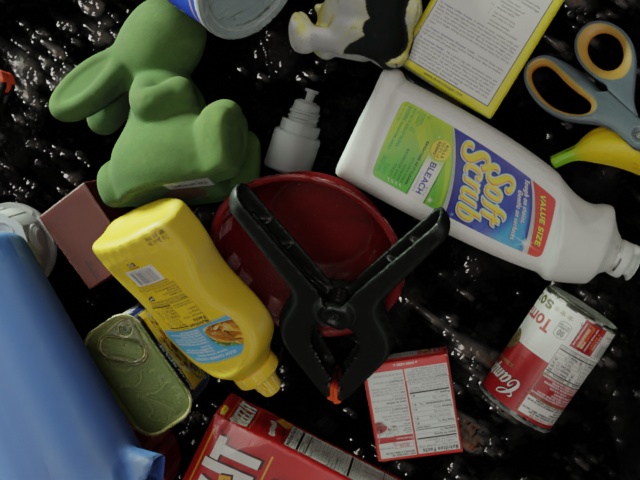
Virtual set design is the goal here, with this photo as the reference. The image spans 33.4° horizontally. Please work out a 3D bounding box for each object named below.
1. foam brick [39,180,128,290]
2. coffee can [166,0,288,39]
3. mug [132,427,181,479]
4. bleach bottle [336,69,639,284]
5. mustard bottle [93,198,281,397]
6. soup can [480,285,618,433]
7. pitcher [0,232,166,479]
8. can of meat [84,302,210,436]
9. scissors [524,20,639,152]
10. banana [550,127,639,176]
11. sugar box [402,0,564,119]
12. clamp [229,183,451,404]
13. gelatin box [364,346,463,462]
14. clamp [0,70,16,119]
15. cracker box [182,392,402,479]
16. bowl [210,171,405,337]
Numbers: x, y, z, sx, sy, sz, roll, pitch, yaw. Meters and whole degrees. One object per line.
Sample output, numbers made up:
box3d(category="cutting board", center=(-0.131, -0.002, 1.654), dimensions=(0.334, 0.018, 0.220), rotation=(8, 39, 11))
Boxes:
box3d(category="foam brick", center=(-0.190, -0.006, 0.911), dimensions=(0.053, 0.051, 0.078), rotation=(-33, 93, 11))
box3d(category="coffee can", center=(-0.097, -0.230, 0.816), dimensions=(0.140, 0.102, 0.103), rotation=(37, 102, 29))
box3d(category="mug", center=(-0.165, 0.208, 0.922), dimensions=(0.093, 0.081, 0.117), rotation=(-14, 96, 9))
box3d(category="bleach bottle", center=(0.144, -0.042, 0.860), dimensions=(0.251, 0.068, 0.102), rotation=(26, 100, 1))
box3d(category="mustard bottle", center=(-0.092, 0.056, 0.864), dimensions=(0.096, 0.058, 0.191), rotation=(-17, 119, 39))
box3d(category="soup can", center=(0.186, 0.096, 0.870), dimensions=(0.068, 0.068, 0.102), rotation=(32, 100, 2))
box3d(category="pitcher", center=(-0.238, 0.126, 0.827), dimensions=(0.149, 0.145, 0.243), rotation=(-23, 77, -26))
box3d(category="can of meat", center=(-0.143, 0.104, 0.903), dimensions=(0.057, 0.084, 0.102), rotation=(-35, 93, 10))
box3d(category="scissors", center=(0.254, -0.099, 0.830), dimensions=(0.202, 0.016, 0.096), rotation=(35, 90, 21))
box3d(category="banana", center=(0.286, -0.038, 0.858), dimensions=(0.198, 0.037, 0.070), rotation=(34, 123, 3))
box3d(category="sugar box", center=(0.143, -0.195, 0.847), dimensions=(0.093, 0.048, 0.176), rotation=(32, 97, 2))
box3d(category="clamp", center=(0.023, 0.046, 0.833), dimensions=(0.165, 0.036, 0.210), rotation=(3, 128, 15))
box3d(category="gelatin box", center=(0.079, 0.140, 0.909), dimensions=(0.073, 0.030, 0.089), rotation=(-9, 97, 7))
box3d(category="clamp", center=(-0.337, -0.089, 0.924), dimensions=(0.171, 0.039, 0.120), rotation=(-21, 96, 9))
box3d(category="cracker box", center=(-0.024, 0.256, 0.916), dimensions=(0.214, 0.072, 0.164), rotation=(26, 100, 3))
box3d(category="bowl", center=(-0.006, 0.001, 0.869), dimensions=(0.162, 0.055, 0.162), rotation=(9, 128, 11))
